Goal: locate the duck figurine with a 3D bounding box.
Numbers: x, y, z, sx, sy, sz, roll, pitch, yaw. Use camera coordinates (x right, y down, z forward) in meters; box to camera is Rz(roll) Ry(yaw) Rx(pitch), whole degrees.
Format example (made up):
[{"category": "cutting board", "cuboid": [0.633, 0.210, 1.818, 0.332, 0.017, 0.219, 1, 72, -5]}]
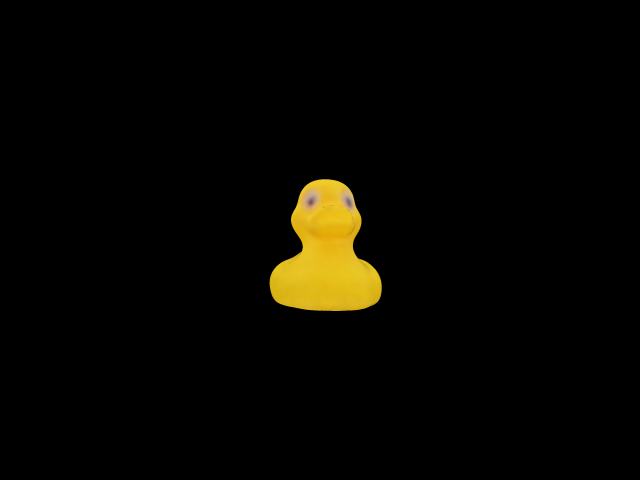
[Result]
[{"category": "duck figurine", "cuboid": [0.004, 0.001, 0.400, 0.077, 0.086, 0.104, 0, 0, -7]}]
